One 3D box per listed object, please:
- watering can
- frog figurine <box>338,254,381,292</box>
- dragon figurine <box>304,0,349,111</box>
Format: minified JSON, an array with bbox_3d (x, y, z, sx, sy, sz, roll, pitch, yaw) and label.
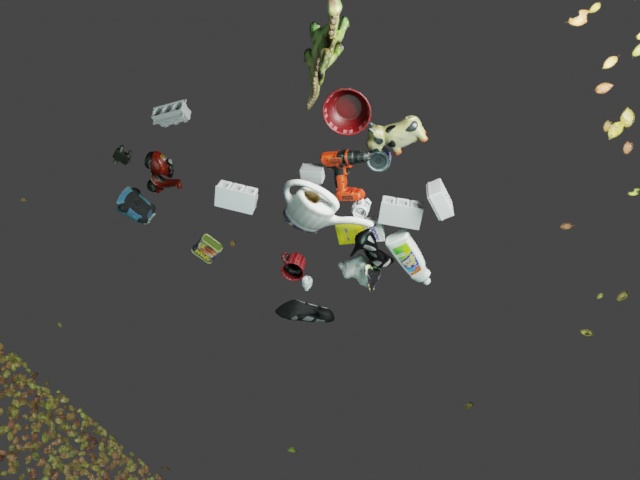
[{"bbox_3d":[0.006,-0.094,1.871,0.346,0.106,0.220,31,141,-8],"label":"watering can"},{"bbox_3d":[0.157,0.118,2.023,0.160,0.124,0.135,16,144,47],"label":"frog figurine"},{"bbox_3d":[0.002,-0.538,1.536,0.122,0.248,0.401,12,122,-2],"label":"dragon figurine"}]
